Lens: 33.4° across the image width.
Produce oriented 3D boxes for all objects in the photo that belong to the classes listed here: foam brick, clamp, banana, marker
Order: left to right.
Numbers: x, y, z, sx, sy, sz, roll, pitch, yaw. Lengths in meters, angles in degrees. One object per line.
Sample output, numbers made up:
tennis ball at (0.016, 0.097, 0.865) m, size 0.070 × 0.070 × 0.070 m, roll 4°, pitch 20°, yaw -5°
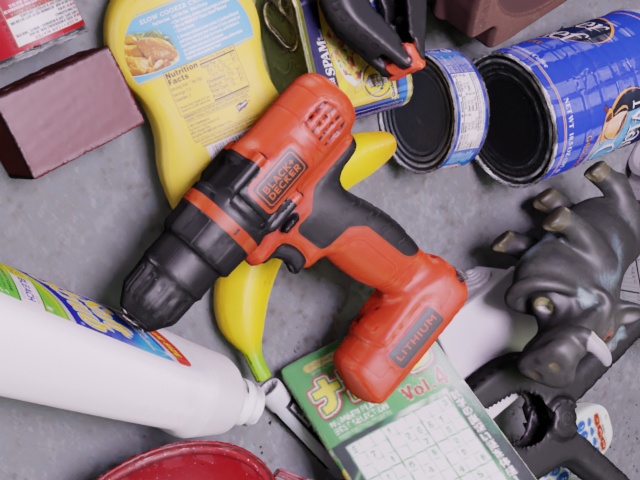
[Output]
foam brick at (-0.153, -0.075, 0.627) m, size 0.078 × 0.053 × 0.051 m, roll -32°, pitch 109°, yaw -26°
banana at (-0.019, -0.006, 0.722) m, size 0.069 × 0.037 × 0.197 m, roll 38°, pitch 75°, yaw -31°
marker at (-0.001, 0.144, 0.753) m, size 0.020 × 0.020 × 0.121 m, roll -48°, pitch 115°, yaw -19°
clamp at (0.013, -0.181, 0.667) m, size 0.120 × 0.039 × 0.171 m, roll -17°, pitch 86°, yaw -30°
clamp at (0.174, 0.120, 0.786) m, size 0.209 × 0.036 × 0.164 m, roll 10°, pitch 80°, yaw -27°

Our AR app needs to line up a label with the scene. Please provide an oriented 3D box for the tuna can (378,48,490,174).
tuna can at (0.079, -0.090, 0.745) m, size 0.033 × 0.086 × 0.086 m, roll -11°, pitch 99°, yaw -32°

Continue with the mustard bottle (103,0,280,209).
mustard bottle at (-0.080, -0.114, 0.663) m, size 0.096 × 0.058 × 0.191 m, roll -24°, pitch 106°, yaw -10°

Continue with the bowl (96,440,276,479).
bowl at (-0.086, 0.203, 0.653) m, size 0.161 × 0.055 × 0.162 m, roll -14°, pitch 123°, yaw -23°

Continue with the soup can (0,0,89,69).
soup can at (-0.182, -0.151, 0.595) m, size 0.068 × 0.069 × 0.102 m, roll -31°, pitch 108°, yaw -26°

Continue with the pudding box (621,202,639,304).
pudding box at (0.267, 0.026, 0.863) m, size 0.039 × 0.090 × 0.113 m, roll -20°, pitch 104°, yaw -27°

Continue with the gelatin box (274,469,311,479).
gelatin box at (0.010, 0.194, 0.723) m, size 0.073 × 0.089 × 0.030 m, roll 46°, pitch 68°, yaw -25°

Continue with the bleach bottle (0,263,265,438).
bleach bottle at (-0.140, 0.066, 0.631) m, size 0.250 × 0.103 × 0.068 m, roll 24°, pitch 96°, yaw -38°

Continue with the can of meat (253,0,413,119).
can of meat at (0.009, -0.127, 0.718) m, size 0.083 × 0.058 × 0.102 m, roll -20°, pitch 103°, yaw -30°

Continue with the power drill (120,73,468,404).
power drill at (-0.008, 0.020, 0.657) m, size 0.184 × 0.057 × 0.187 m, roll -49°, pitch 121°, yaw -6°

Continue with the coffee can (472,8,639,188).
coffee can at (0.189, -0.108, 0.799) m, size 0.140 × 0.103 × 0.103 m, roll -21°, pitch 104°, yaw -28°
